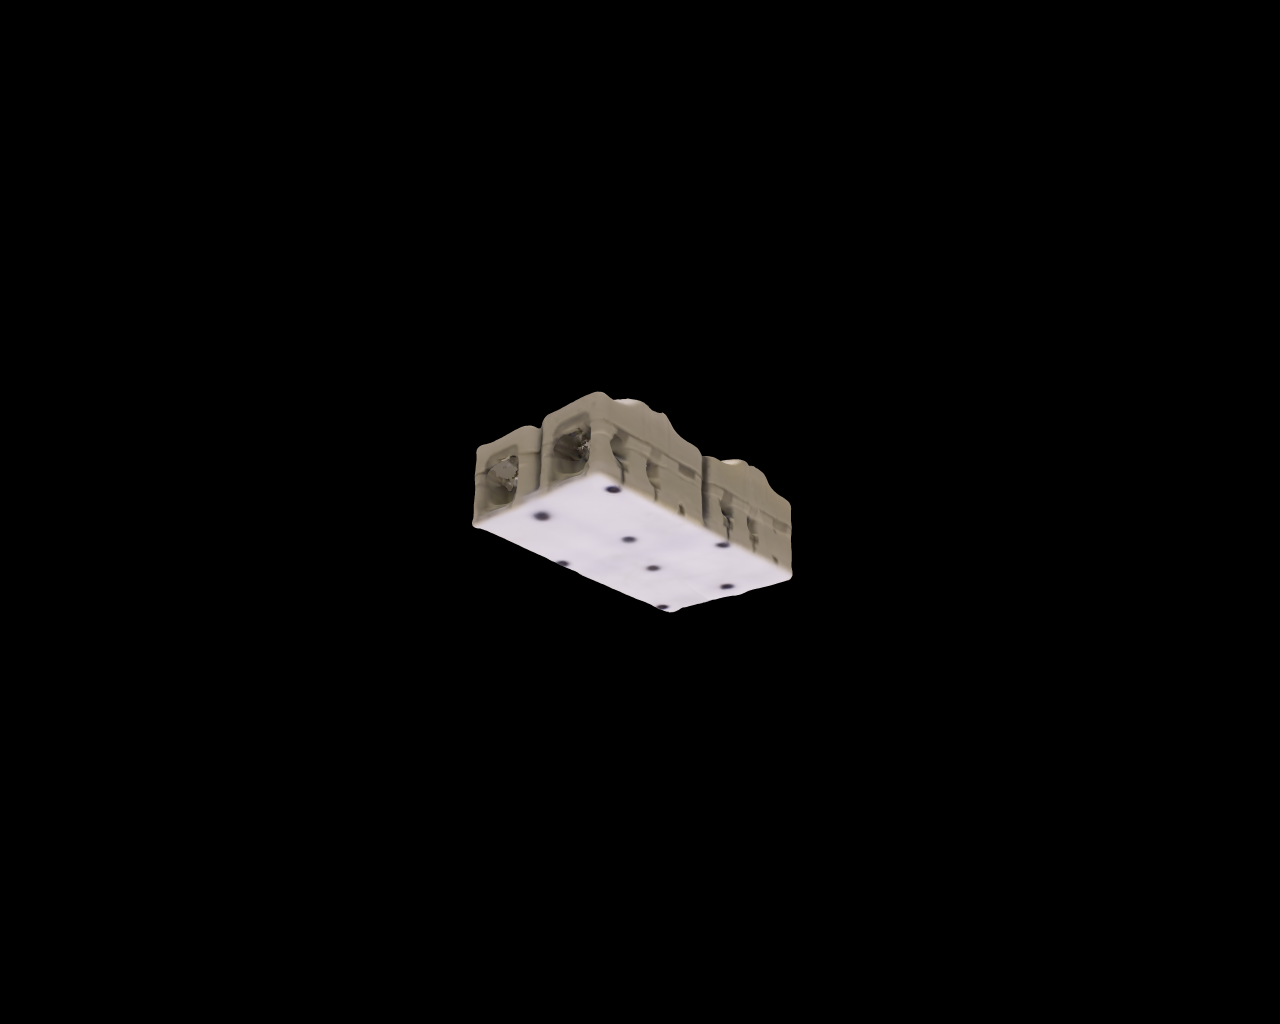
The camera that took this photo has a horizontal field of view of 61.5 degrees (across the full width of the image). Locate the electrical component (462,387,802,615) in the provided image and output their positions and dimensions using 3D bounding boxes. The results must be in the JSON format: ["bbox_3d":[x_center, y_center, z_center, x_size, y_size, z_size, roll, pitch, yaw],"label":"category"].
[{"bbox_3d":[0.001,-0.003,0.650,0.105,0.060,0.186,-21,-33,36],"label":"electrical component"}]
